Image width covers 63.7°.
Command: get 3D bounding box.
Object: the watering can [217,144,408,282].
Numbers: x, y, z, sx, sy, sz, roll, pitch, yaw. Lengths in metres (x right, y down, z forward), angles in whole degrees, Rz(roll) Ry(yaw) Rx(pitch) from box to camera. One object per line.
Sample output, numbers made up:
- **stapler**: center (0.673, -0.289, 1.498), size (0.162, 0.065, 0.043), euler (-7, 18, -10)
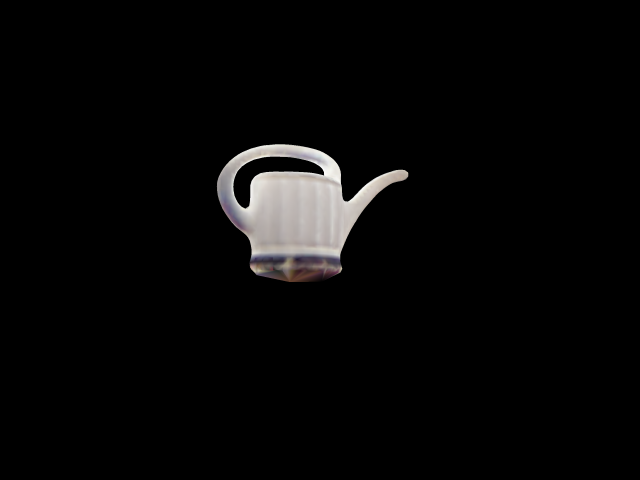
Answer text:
- **watering can**: center (0.003, -0.043, 0.850), size (0.348, 0.226, 0.103), euler (3, -9, -23)
